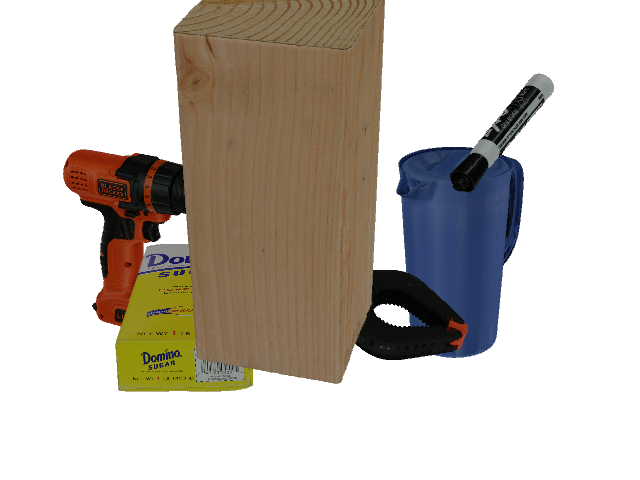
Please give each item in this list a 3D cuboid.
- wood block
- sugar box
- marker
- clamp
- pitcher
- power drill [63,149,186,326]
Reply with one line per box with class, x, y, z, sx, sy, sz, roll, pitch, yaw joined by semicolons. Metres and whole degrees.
wood block;-0.019;-0.032;0.598;0.091;0.206;0.090;9;34;13
sugar box;-0.095;0.052;0.800;0.093;0.048;0.176;0;24;-3
marker;0.126;-0.074;0.741;0.020;0.020;0.121;0;40;49
clamp;0.028;0.064;0.981;0.210;0.164;0.036;23;-38;10
pitcher;0.171;0.012;1.302;0.149;0.243;0.145;1;23;9
power drill;-0.168;0.004;1.078;0.185;0.188;0.057;13;29;22
